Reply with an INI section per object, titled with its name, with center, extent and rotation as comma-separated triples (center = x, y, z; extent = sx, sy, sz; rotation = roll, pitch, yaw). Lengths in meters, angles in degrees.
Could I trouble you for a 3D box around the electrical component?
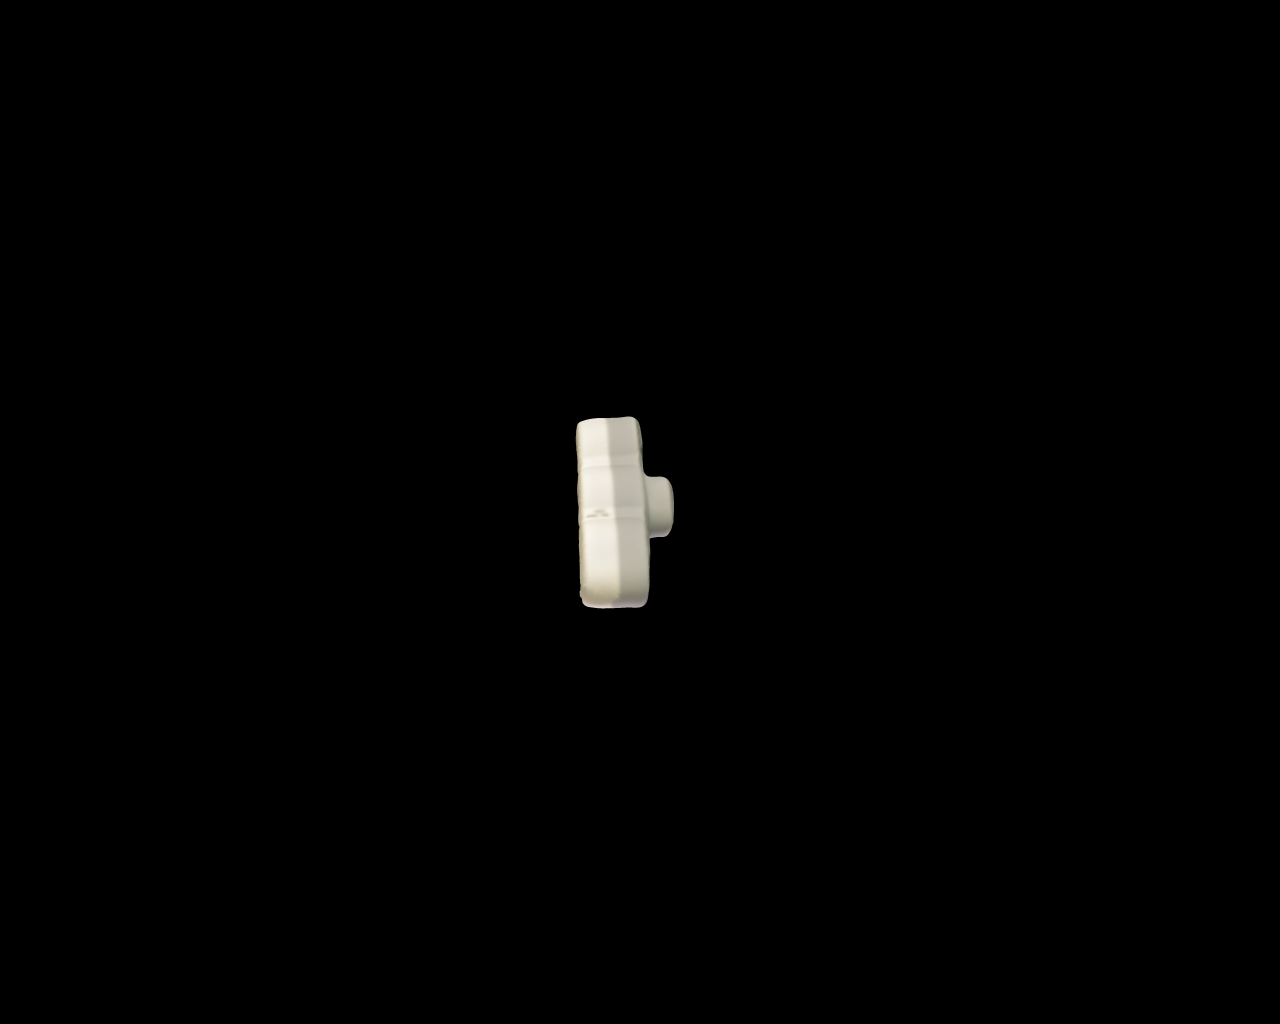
[electrical component]
center = 0.001, -0.003, 0.650
extent = 0.074, 0.138, 0.052
rotation = -2, -43, -2
